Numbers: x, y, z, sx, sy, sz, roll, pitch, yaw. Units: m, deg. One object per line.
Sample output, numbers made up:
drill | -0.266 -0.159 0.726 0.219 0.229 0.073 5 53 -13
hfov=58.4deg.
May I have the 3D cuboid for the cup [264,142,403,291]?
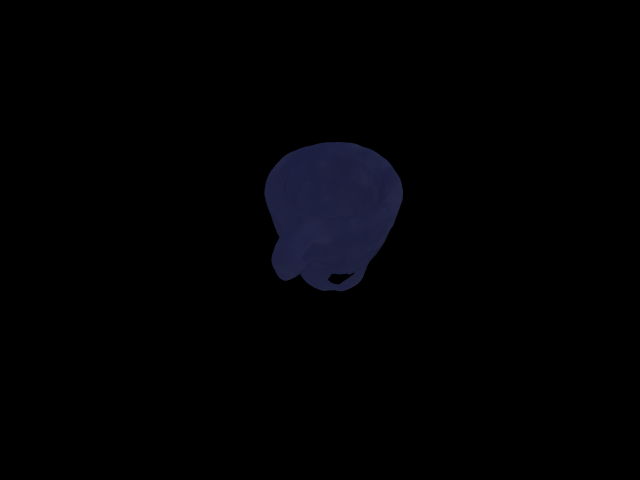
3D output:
cup | 0.004 0.001 0.400 0.091 0.095 0.118 20 50 18
